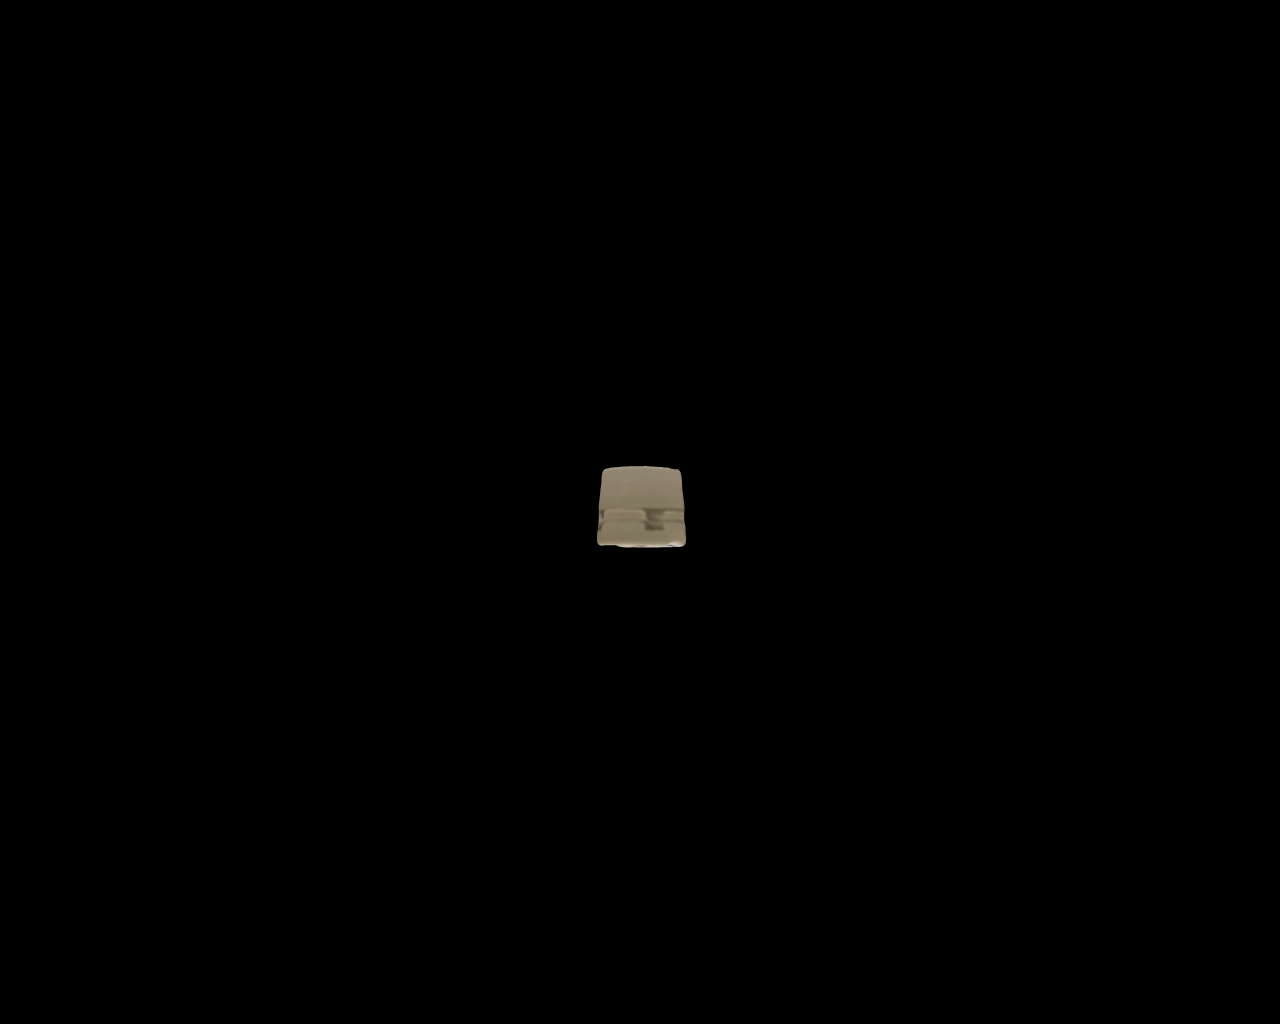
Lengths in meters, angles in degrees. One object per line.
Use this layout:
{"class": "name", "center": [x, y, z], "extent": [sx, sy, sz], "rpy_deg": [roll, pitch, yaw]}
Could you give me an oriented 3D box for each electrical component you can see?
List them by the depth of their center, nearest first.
{"class": "electrical component", "center": [0.001, -0.003, 0.650], "extent": [0.055, 0.047, 0.055], "rpy_deg": [0, -4, 0]}
